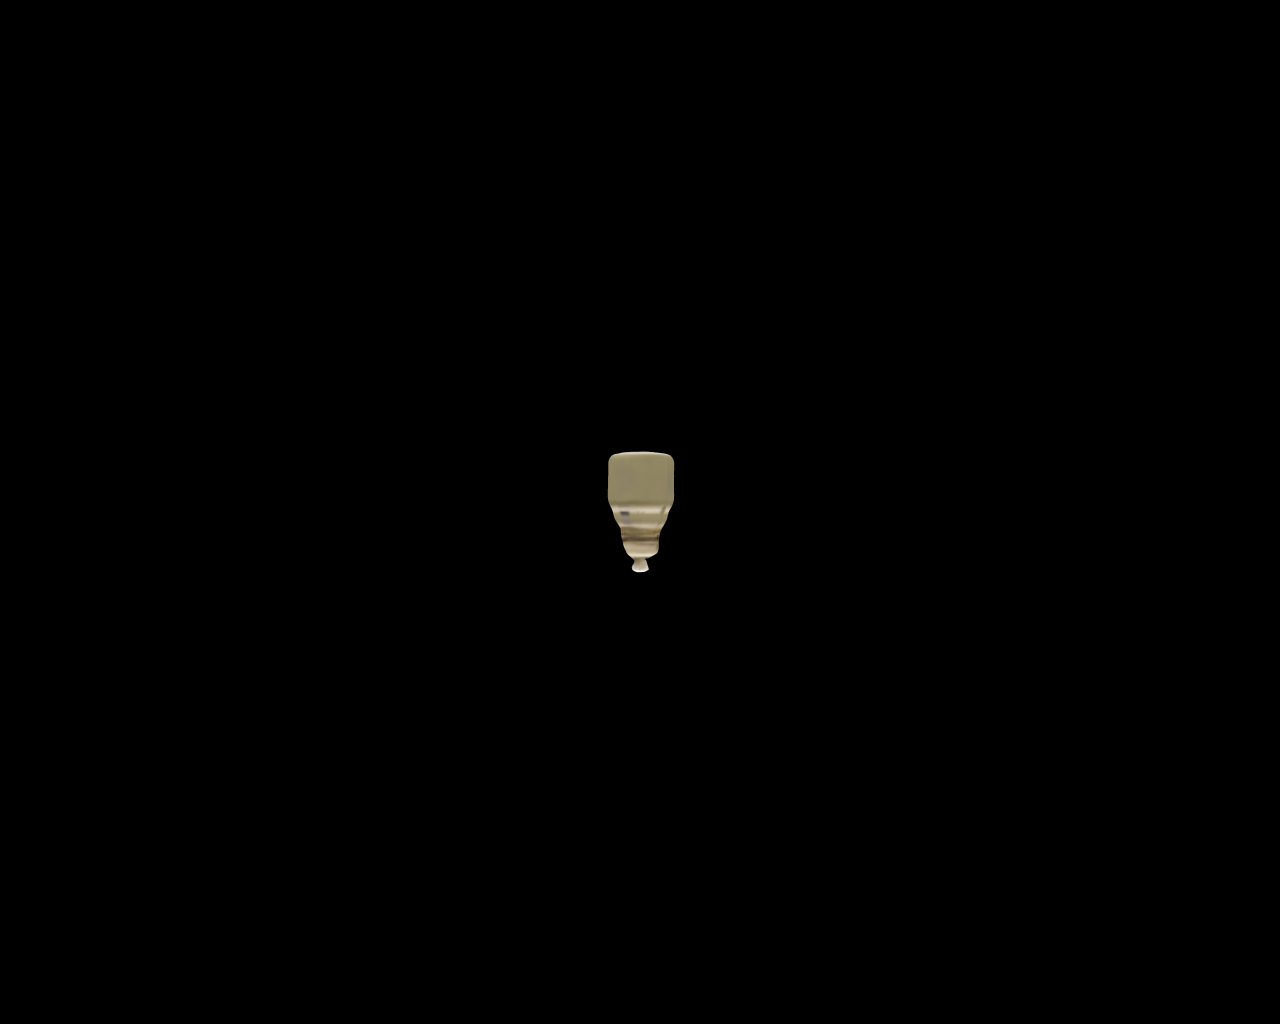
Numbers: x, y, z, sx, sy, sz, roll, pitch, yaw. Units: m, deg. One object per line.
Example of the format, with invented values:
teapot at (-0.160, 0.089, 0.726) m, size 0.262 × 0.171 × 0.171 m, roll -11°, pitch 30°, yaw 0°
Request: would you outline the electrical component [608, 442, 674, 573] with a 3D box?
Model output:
electrical component at (0.001, -0.003, 0.650) m, size 0.040 × 0.078 × 0.040 m, roll 0°, pitch 0°, yaw 0°
